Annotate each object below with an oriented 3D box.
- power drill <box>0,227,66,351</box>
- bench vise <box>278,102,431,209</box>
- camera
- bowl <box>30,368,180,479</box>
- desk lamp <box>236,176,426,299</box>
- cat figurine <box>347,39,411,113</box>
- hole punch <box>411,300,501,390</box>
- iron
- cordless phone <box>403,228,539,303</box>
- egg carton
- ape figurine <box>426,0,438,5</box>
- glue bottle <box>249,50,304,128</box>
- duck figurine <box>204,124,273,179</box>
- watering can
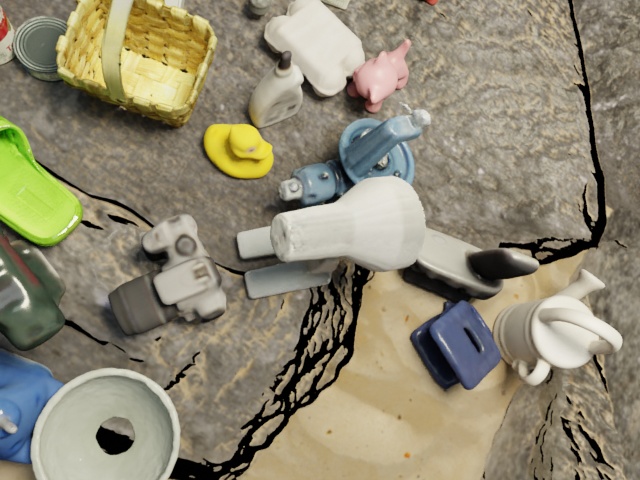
[{"bbox_3d":[-0.370,0.026,0.652,0.076,0.208,0.229,-39,88,-17],"label":"power drill"},{"bbox_3d":[0.056,-0.094,0.763,0.208,0.219,0.121,-39,87,-17],"label":"bench vise"},{"bbox_3d":[-0.203,0.053,0.737,0.137,0.100,0.143,-24,83,-16],"label":"camera"},{"bbox_3d":[-0.254,0.241,0.698,0.167,0.074,0.167,3,77,-11],"label":"bowl"},{"bbox_3d":[0.007,0.003,0.734,0.203,0.213,0.118,-12,80,-14],"label":"desk lamp"},{"bbox_3d":[0.094,-0.250,0.859,0.067,0.117,0.128,41,73,0],"label":"cat figurine"},{"bbox_3d":[0.199,0.144,0.807,0.101,0.091,0.108,-31,85,-16],"label":"hole punch"},{"bbox_3d":[-0.431,0.166,0.643,0.258,0.141,0.119,23,74,-6],"label":"iron"},{"bbox_3d":[0.202,0.022,0.786,0.147,0.185,0.094,19,74,-7],"label":"cordless phone"},{"bbox_3d":[-0.006,-0.294,0.873,0.150,0.069,0.107,43,73,0],"label":"egg carton"},{"bbox_3d":[0.187,-0.446,0.936,0.078,0.092,0.076,-44,89,-17],"label":"ape figurine"},{"bbox_3d":[-0.055,-0.212,0.790,0.078,0.173,0.037,-24,83,-16],"label":"glue bottle"},{"bbox_3d":[-0.113,-0.136,0.806,0.104,0.086,0.077,26,74,-5],"label":"duck figurine"},{"bbox_3d":[0.329,0.119,0.786,0.101,0.194,0.173,14,75,-8],"label":"watering can"}]
